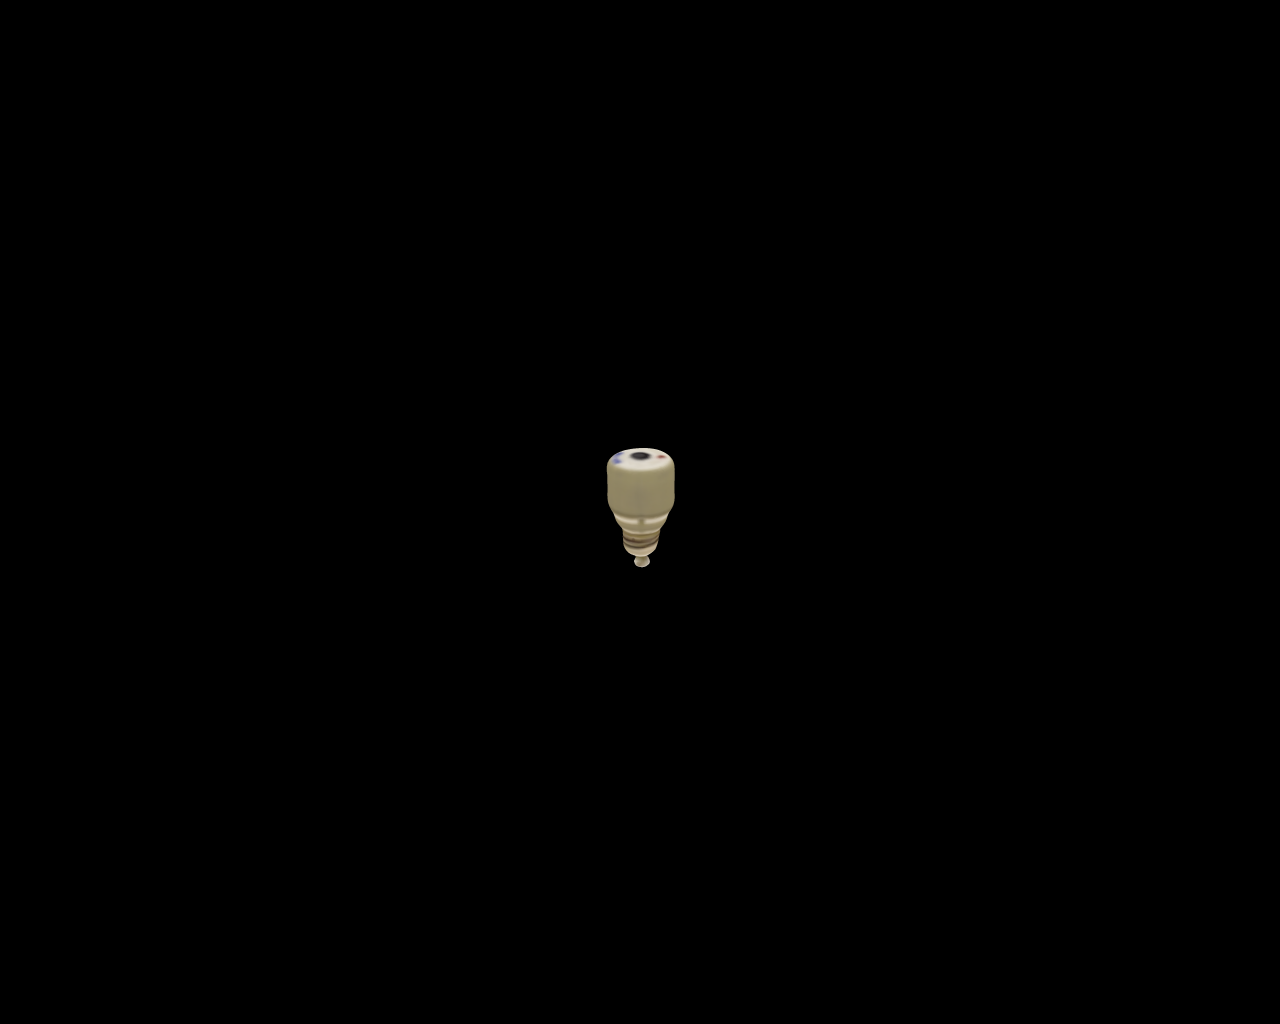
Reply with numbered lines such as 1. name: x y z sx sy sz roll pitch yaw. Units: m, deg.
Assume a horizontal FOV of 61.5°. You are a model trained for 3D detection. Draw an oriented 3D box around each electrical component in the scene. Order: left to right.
1. electrical component: 0.001 -0.003 0.650 0.040 0.078 0.040 0 25 0
